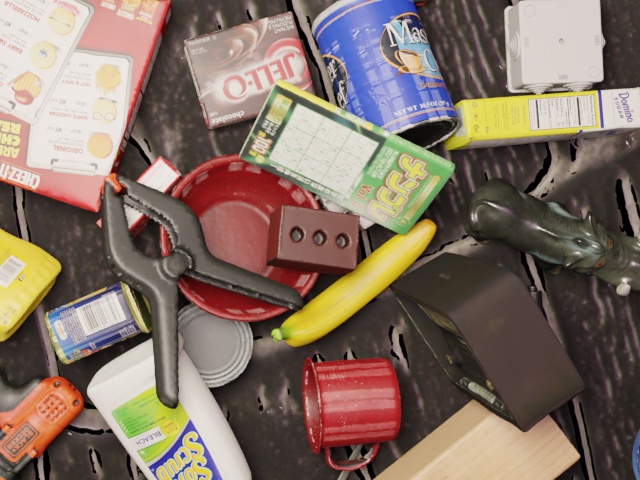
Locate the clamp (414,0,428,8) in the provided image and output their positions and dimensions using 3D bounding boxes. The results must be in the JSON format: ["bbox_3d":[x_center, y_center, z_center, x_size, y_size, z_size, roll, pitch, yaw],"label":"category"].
[{"bbox_3d":[0.028,-0.271,1.061,0.171,0.039,0.120,33,87,-5],"label":"clamp"}]

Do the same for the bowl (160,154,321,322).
[{"bbox_3d":[-0.078,0.001,1.032,0.162,0.055,0.162,3,80,-16],"label":"bowl"}]

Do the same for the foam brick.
[{"bbox_3d":[-0.007,0.001,0.995,0.078,0.051,0.053,7,80,-15],"label":"foam brick"}]

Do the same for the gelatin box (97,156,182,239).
[{"bbox_3d":[-0.170,-0.036,1.023,0.030,0.073,0.089,42,85,-1],"label":"gelatin box"}]

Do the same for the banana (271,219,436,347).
[{"bbox_3d":[0.034,0.049,1.046,0.197,0.070,0.037,-37,88,-14],"label":"banana"}]

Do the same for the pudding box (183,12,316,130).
[{"bbox_3d":[-0.069,-0.165,1.051,0.113,0.039,0.090,-17,92,-5],"label":"pudding box"}]

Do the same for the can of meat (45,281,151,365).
[{"bbox_3d":[-0.206,0.074,1.006,0.084,0.102,0.057,-23,91,-3],"label":"can of meat"}]

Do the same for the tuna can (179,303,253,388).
[{"bbox_3d":[-0.109,0.100,1.049,0.086,0.034,0.086,0,90,-6],"label":"tuna can"}]

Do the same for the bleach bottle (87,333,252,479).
[{"bbox_3d":[-0.112,0.213,1.019,0.103,0.068,0.251,-29,104,14],"label":"bleach bottle"}]

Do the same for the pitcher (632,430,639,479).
[{"bbox_3d":[0.387,0.249,1.056,0.243,0.149,0.144,-51,133,-1],"label":"pitcher"}]

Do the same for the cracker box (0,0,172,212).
[{"bbox_3d":[-0.252,-0.152,1.018,0.164,0.072,0.214,19,89,-4],"label":"cracker box"}]

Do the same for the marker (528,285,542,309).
[{"bbox_3d":[0.222,0.107,1.089,0.020,0.020,0.121,-6,91,-6],"label":"marker"}]

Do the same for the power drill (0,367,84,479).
[{"bbox_3d":[-0.349,0.159,1.015,0.184,0.057,0.187,-45,97,-8],"label":"power drill"}]

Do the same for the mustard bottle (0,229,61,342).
[{"bbox_3d":[-0.347,0.006,1.004,0.191,0.058,0.096,36,51,-4],"label":"mustard bottle"}]

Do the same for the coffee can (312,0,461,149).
[{"bbox_3d":[0.062,-0.156,1.019,0.102,0.103,0.140,-18,79,-6],"label":"coffee can"}]

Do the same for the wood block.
[{"bbox_3d":[0.137,0.235,1.045,0.206,0.091,0.090,-38,94,-5],"label":"wood block"}]

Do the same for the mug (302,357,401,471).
[{"bbox_3d":[0.031,0.169,1.038,0.081,0.093,0.117,-3,101,-10],"label":"mug"}]

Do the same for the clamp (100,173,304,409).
[{"bbox_3d":[-0.122,0.025,0.967,0.164,0.036,0.210,-29,86,-27],"label":"clamp"}]

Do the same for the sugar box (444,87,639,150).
[{"bbox_3d":[0.217,-0.120,1.053,0.176,0.093,0.048,-7,90,-7],"label":"sugar box"}]

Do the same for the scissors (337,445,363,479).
[{"bbox_3d":[-0.016,0.282,1.044,0.096,0.016,0.202,20,89,-47],"label":"scissors"}]
